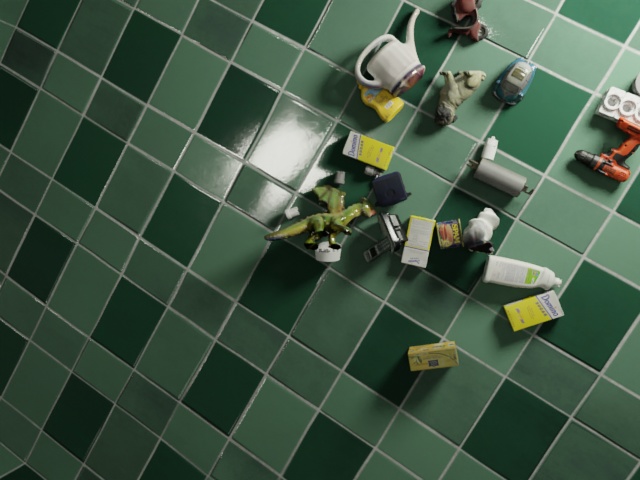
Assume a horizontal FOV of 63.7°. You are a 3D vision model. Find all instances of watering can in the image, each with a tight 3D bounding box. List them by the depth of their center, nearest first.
[{"bbox_3d":[0.289,-0.660,1.850,0.348,0.225,0.103,-43,-8,-1],"label":"watering can"}]

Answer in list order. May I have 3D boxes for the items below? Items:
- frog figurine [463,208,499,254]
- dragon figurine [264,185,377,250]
[{"bbox_3d":[0.558,-0.041,1.789,0.122,0.162,0.136,-11,-29,37],"label":"frog figurine"},{"bbox_3d":[0.006,-0.096,1.916,0.410,0.248,0.119,3,-32,4],"label":"dragon figurine"}]
